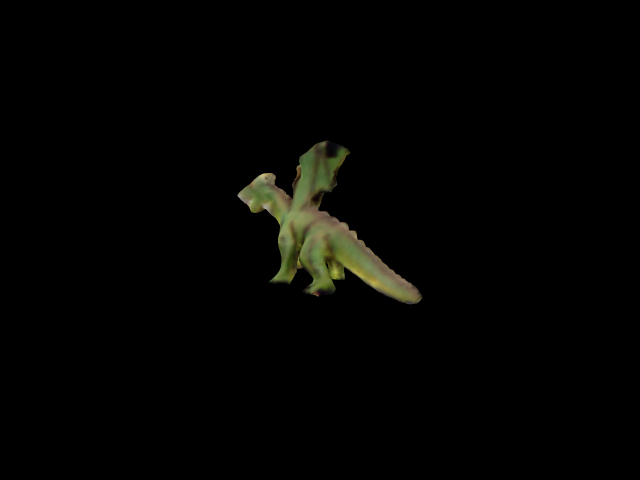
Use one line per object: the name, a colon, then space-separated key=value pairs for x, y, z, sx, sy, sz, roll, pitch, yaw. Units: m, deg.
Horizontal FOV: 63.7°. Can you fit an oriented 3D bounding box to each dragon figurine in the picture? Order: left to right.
dragon figurine: x=0.003 y=-0.043 z=0.850 sx=0.411 sy=0.242 sz=0.122 roll=6 pitch=8 yaw=43
